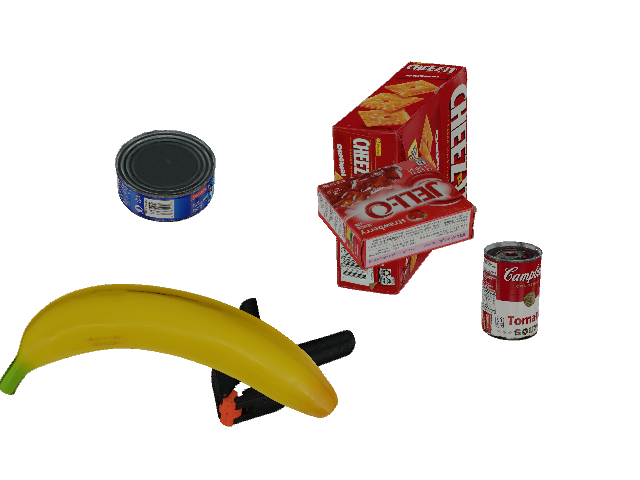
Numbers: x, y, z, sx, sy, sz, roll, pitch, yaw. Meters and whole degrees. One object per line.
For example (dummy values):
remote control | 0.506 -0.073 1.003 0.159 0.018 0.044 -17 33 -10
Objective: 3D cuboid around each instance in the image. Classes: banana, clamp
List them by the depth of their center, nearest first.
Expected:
banana | -0.086 0.060 0.616 0.198 0.070 0.037 5 21 3
clamp | -0.057 0.108 0.990 0.120 0.039 0.171 17 29 26

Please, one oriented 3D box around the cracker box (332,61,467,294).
cracker box | 0.084 -0.067 1.044 0.072 0.164 0.213 9 28 23

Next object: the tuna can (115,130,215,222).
tuna can | -0.134 -0.056 0.927 0.086 0.086 0.034 0 -44 -7

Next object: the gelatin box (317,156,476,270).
gelatin box | 0.052 -0.021 0.742 0.089 0.030 0.073 -16 39 -18

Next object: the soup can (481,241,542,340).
soup can | 0.226 0.060 1.269 0.068 0.102 0.068 -1 18 0
